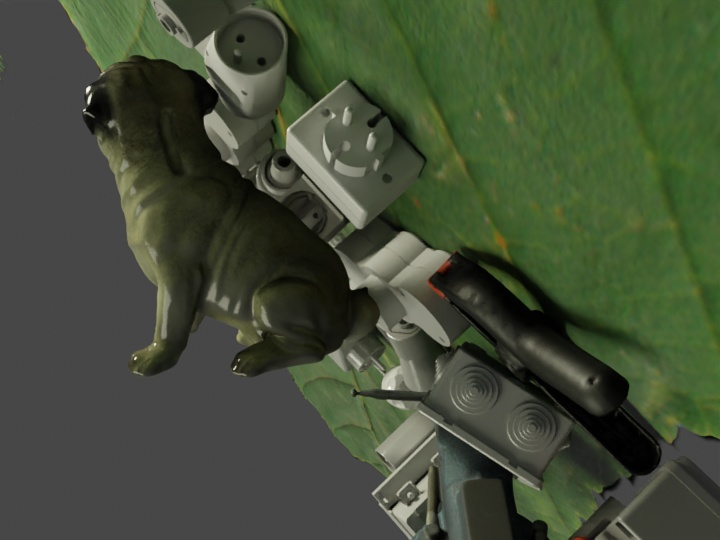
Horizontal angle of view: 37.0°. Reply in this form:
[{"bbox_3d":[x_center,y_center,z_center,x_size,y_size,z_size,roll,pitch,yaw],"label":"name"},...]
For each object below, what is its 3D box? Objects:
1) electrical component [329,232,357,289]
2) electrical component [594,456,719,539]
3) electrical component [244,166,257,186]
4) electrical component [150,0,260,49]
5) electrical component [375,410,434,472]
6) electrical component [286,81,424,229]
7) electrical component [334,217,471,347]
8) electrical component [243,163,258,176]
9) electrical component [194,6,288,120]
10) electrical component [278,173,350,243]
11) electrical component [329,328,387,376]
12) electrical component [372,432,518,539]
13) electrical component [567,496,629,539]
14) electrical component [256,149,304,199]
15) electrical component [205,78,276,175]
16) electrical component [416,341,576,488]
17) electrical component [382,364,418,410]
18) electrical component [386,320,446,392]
[{"bbox_3d":[0.000,0.000,0.825,0.066,0.048,0.055,47,161,7],"label":"electrical component"},{"bbox_3d":[0.199,0.173,0.628,0.109,0.056,0.108,45,168,18],"label":"electrical component"},{"bbox_3d":[-0.064,-0.043,0.889,0.078,0.058,0.057,45,166,11],"label":"electrical component"},{"bbox_3d":[-0.077,-0.148,0.565,0.044,0.065,0.044,46,168,12],"label":"electrical component"},{"bbox_3d":[0.069,0.184,1.096,0.079,0.077,0.044,37,164,40],"label":"electrical component"},{"bbox_3d":[-0.002,-0.069,0.595,0.065,0.047,0.076,47,169,5],"label":"electrical component"},{"bbox_3d":[0.020,0.016,0.729,0.138,0.074,0.052,31,160,55],"label":"electrical component"},{"bbox_3d":[-0.099,-0.059,0.981,0.056,0.050,0.089,44,168,22],"label":"electrical component"},{"bbox_3d":[-0.078,-0.138,0.658,0.079,0.043,0.077,48,169,5],"label":"electrical component"},{"bbox_3d":[-0.035,-0.039,0.767,0.042,0.081,0.064,48,-169,3],"label":"electrical component"},{"bbox_3d":[0.000,0.076,1.070,0.076,0.047,0.083,44,168,19],"label":"electrical component"},{"bbox_3d":[0.083,0.178,0.913,0.078,0.121,0.063,51,167,-13],"label":"electrical component"},{"bbox_3d":[0.219,0.233,0.737,0.150,0.062,0.089,38,165,42],"label":"electrical component"},{"bbox_3d":[-0.056,-0.070,0.803,0.043,0.043,0.062,46,167,9],"label":"electrical component"},{"bbox_3d":[-0.109,-0.101,0.819,0.052,0.074,0.138,48,169,3],"label":"electrical component"},{"bbox_3d":[0.089,0.088,0.688,0.100,0.048,0.100,33,-176,7],"label":"electrical component"},{"bbox_3d":[0.042,0.113,1.049,0.043,0.043,0.062,50,170,-6],"label":"electrical component"},{"bbox_3d":[0.046,0.063,0.873,0.044,0.044,0.065,35,158,48],"label":"electrical component"}]
